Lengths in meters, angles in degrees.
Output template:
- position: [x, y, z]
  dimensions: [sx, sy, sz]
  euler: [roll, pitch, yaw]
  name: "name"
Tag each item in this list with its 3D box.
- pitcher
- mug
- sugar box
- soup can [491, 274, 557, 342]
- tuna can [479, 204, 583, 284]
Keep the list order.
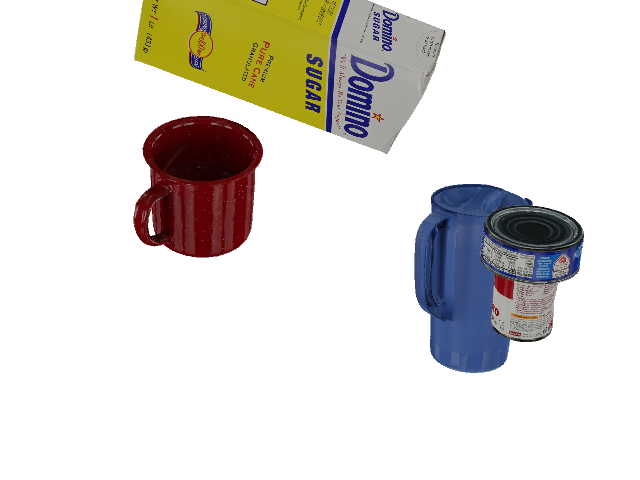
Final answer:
- position: [0.201, 0.054, 1.444]
  dimensions: [0.149, 0.243, 0.145]
  euler: [4, 21, 6]
  name: "pitcher"
- position: [-0.101, -0.035, 0.847]
  dimensions: [0.093, 0.081, 0.117]
  euler: [28, 45, 25]
  name: "mug"
- position: [-0.022, -0.120, 0.658]
  dimensions: [0.176, 0.048, 0.093]
  euler: [22, -29, -3]
  name: "sugar box"
- position: [0.217, 0.047, 1.123]
  dimensions: [0.068, 0.102, 0.068]
  euler: [0, 30, 0]
  name: "soup can"
- position: [0.181, 0.002, 0.912]
  dimensions: [0.086, 0.034, 0.086]
  euler: [1, 28, -1]
  name: "tuna can"
